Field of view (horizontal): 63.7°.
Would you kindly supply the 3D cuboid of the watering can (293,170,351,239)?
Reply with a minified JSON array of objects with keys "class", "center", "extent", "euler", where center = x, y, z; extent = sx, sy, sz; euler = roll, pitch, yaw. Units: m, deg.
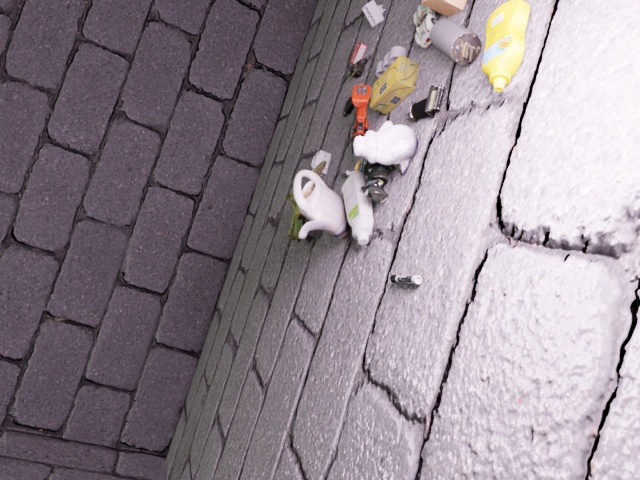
[{"class":"watering can","center":[0.005,-0.079,1.566],"extent":[0.102,0.222,0.356],"euler":[-40,32,28]}]

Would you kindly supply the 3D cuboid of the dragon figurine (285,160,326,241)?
[{"class":"dragon figurine","center":[-0.053,-0.115,1.978],"extent":[0.403,0.122,0.247],"euler":[129,144,-62]}]

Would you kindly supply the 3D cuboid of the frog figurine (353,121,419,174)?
[{"class":"frog figurine","center":[0.170,-0.254,1.344],"extent":[0.121,0.159,0.140],"euler":[-41,35,56]}]
